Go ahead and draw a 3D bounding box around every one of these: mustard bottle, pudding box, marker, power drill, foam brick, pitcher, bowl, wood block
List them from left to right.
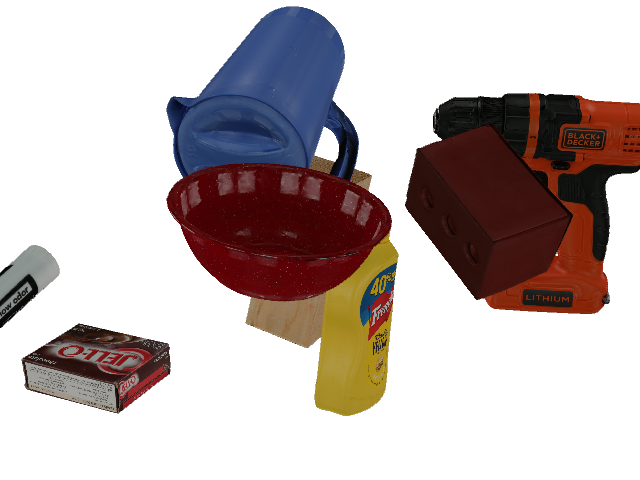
[{"bbox_3d":[-0.158,0.044,0.455,0.020,0.020,0.121,0,36,38],"label":"marker"},{"bbox_3d":[-0.216,0.122,1.032,0.114,0.039,0.089,7,21,24],"label":"pudding box"},{"bbox_3d":[-0.031,-0.001,0.773,0.162,0.055,0.162,6,25,-3],"label":"bowl"},{"bbox_3d":[-0.041,-0.137,1.088,0.145,0.149,0.242,-8,33,21],"label":"pitcher"},{"bbox_3d":[-0.015,0.010,1.297,0.090,0.206,0.090,20,22,17],"label":"wood block"},{"bbox_3d":[0.036,0.057,0.977,0.058,0.192,0.096,13,18,25],"label":"mustard bottle"},{"bbox_3d":[0.092,-0.016,0.595,0.051,0.078,0.053,-21,-35,-22],"label":"foam brick"},{"bbox_3d":[0.181,-0.032,0.891,0.184,0.188,0.057,4,29,5],"label":"power drill"}]
